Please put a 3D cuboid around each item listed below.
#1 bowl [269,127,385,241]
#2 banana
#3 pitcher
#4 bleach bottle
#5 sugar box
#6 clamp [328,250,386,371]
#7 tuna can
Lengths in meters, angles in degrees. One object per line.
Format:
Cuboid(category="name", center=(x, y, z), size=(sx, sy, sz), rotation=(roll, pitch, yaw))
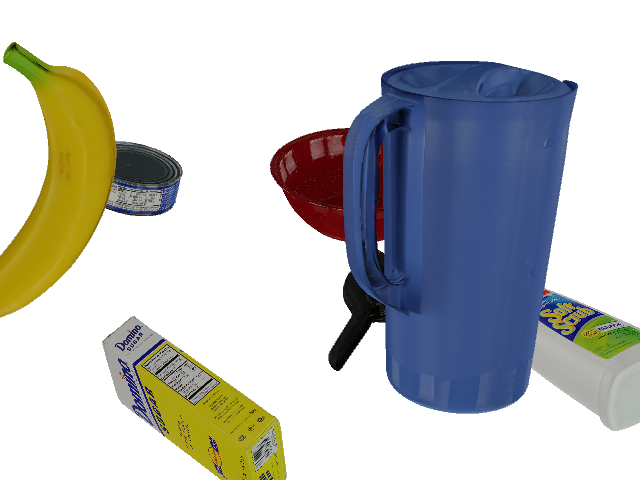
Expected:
Cuboid(category="bowl", center=(0.035, -0.044, 0.965), size=(0.162, 0.055, 0.162), rotation=(1, 31, -1))
Cuboid(category="banana", center=(-0.158, -0.026, 0.616), size=(0.069, 0.198, 0.037), rotation=(12, 35, -13))
Cuboid(category="pitcher", center=(0.096, -0.001, 0.763), size=(0.149, 0.243, 0.145), rotation=(5, 20, 9))
Cuboid(category="bleach bottle", center=(0.227, 0.093, 1.046), size=(0.102, 0.068, 0.251), rotation=(-16, 26, -28))
Cuboid(category="sugar box", center=(-0.110, 0.147, 0.922), size=(0.176, 0.093, 0.048), rotation=(28, 53, 28))
Cuboid(category="clamp", center=(0.076, 0.078, 1.187), size=(0.120, 0.171, 0.039), rotation=(7, -42, 1))
Cuboid(category="tuna can", center=(-0.169, -0.056, 0.962), size=(0.086, 0.034, 0.086), rotation=(13, 26, -7))
